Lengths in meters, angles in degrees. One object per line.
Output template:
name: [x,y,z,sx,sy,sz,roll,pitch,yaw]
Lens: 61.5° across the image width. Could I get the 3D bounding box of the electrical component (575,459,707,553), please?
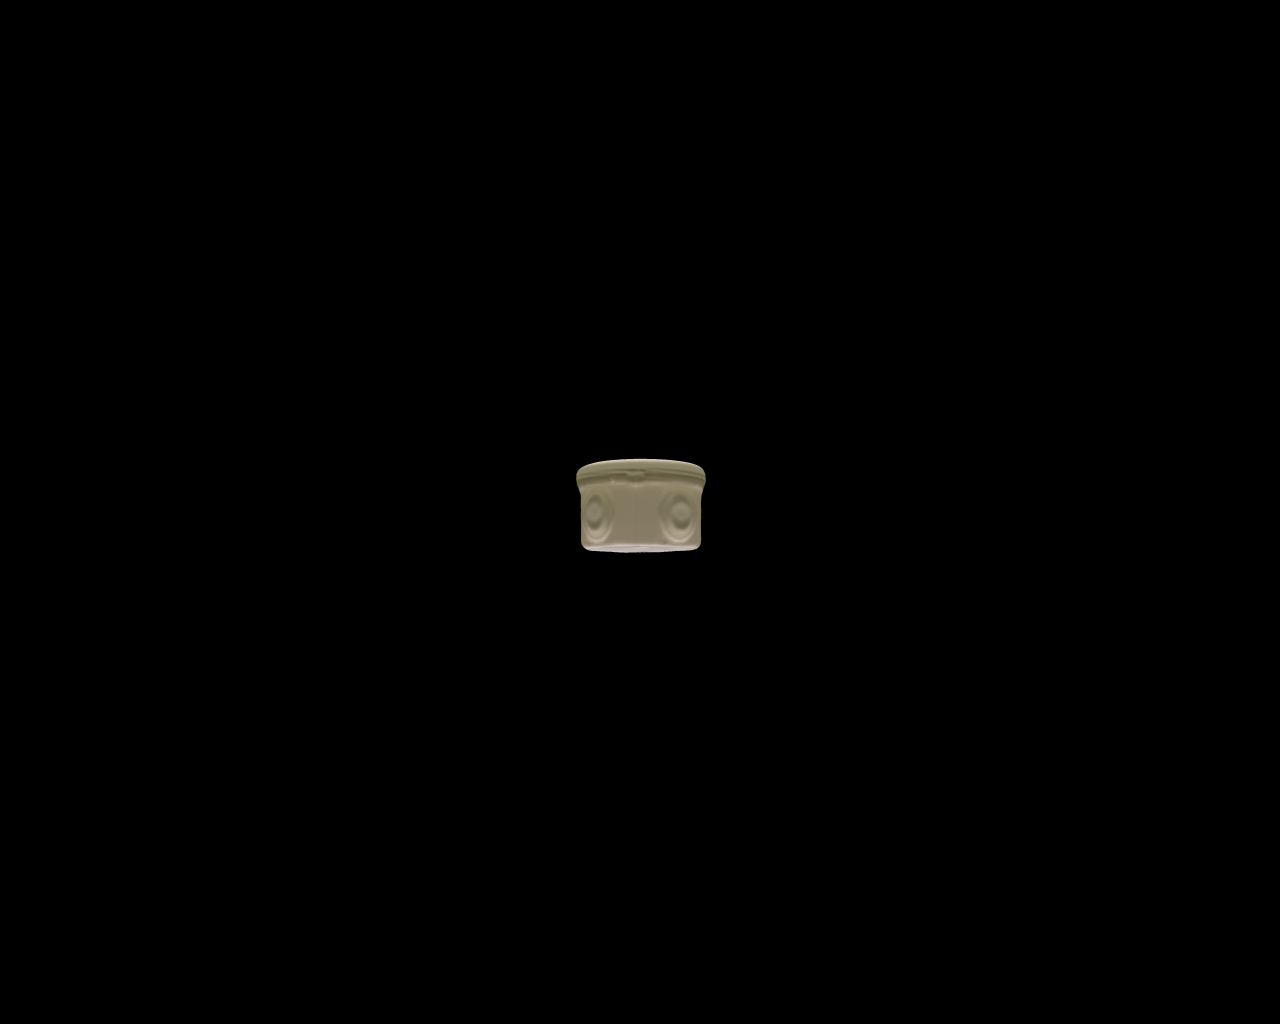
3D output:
electrical component: [0.001,-0.003,0.650,0.080,0.051,0.080,0,-6,0]
